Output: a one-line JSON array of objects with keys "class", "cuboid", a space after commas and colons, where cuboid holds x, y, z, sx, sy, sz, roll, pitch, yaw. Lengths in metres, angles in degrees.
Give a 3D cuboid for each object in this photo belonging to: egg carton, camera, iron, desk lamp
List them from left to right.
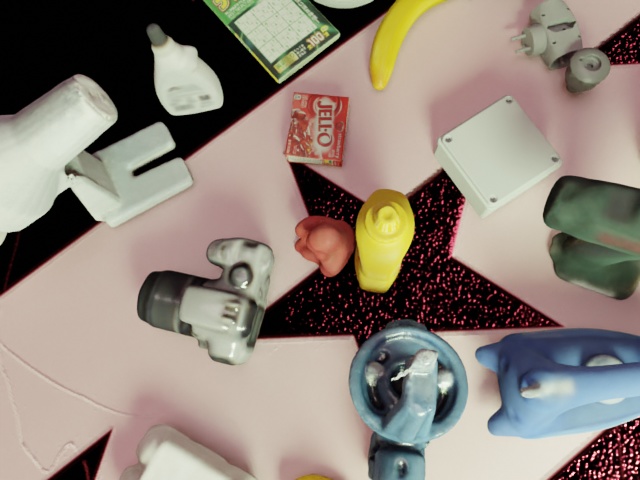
[{"class": "desk lamp", "cuboid": [-0.276, -0.091, 0.637, 0.203, 0.213, 0.118, -29, 78, -4]}, {"class": "egg carton", "cuboid": [-0.144, 0.278, 0.625, 0.150, 0.069, 0.107, 27, 80, 8]}, {"class": "camera", "cuboid": [-0.133, 0.061, 0.656, 0.136, 0.101, 0.143, 12, 78, 5]}, {"class": "iron", "cuboid": [0.305, 0.144, 0.599, 0.258, 0.141, 0.118, -8, 77, 1]}]

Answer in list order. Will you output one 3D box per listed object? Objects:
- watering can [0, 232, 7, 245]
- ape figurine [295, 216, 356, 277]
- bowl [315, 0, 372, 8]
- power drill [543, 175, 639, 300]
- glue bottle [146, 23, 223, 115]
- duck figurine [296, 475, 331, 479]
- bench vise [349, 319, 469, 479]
[{"class": "watering can", "cuboid": [-0.453, -0.031, 0.642, 0.101, 0.194, 0.173, 8, 78, 4]}, {"class": "ape figurine", "cuboid": [0.006, 0.002, 0.668, 0.076, 0.092, 0.078, -15, 77, -1]}, {"class": "bowl", "cuboid": [0.032, -0.371, 0.757, 0.167, 0.075, 0.167, 0, 78, 2]}, {"class": "power drill", "cuboid": [0.335, 0.006, 0.594, 0.229, 0.208, 0.076, 19, 79, 7]}, {"class": "glue bottle", "cuboid": [-0.169, -0.203, 0.678, 0.078, 0.173, 0.037, -9, 77, 1]}, {"class": "duck figurine", "cuboid": [0.005, 0.300, 0.606, 0.104, 0.086, 0.077, 36, 81, 9]}, {"class": "bench vise", "cuboid": [0.097, 0.177, 0.560, 0.121, 0.220, 0.207, -12, 77, 0]}]
